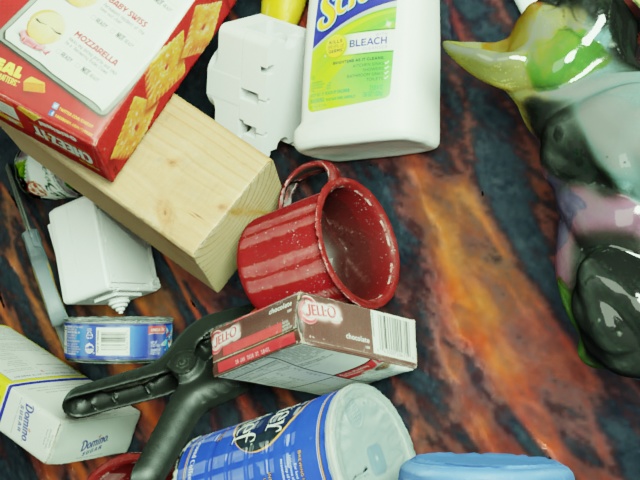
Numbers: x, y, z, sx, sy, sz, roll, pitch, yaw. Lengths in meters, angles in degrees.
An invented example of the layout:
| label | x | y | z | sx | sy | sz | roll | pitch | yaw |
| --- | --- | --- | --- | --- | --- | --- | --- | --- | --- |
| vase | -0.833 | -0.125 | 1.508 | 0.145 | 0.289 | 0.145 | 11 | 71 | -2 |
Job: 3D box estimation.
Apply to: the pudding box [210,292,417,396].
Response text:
| label | x | y | z | sx | sy | sz | roll | pitch | yaw |
| --- | --- | --- | --- | --- | --- | --- | --- | --- | --- |
| pudding box | -0.003 | 0.073 | 0.717 | 0.090 | 0.113 | 0.039 | -24 | 58 | 41 |

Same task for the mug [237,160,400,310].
| label | x | y | z | sx | sy | sz | roll | pitch | yaw |
| --- | --- | --- | --- | --- | --- | --- | --- | --- | --- |
| mug | -0.005 | 0.001 | 0.750 | 0.082 | 0.093 | 0.117 | -19 | 69 | 35 |

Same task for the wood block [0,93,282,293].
| label | x | y | z | sx | sy | sz | roll | pitch | yaw |
| --- | --- | --- | --- | --- | --- | --- | --- | --- | --- |
| wood block | -0.136 | -0.064 | 0.794 | 0.206 | 0.091 | 0.090 | 34 | 77 | 16 |

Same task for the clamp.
| label | x | y | z | sx | sy | sz | roll | pitch | yaw |
| --- | --- | --- | --- | --- | --- | --- | --- | --- | --- |
| clamp | -0.104 | 0.100 | 0.781 | 0.120 | 0.171 | 0.039 | 28 | 146 | 34 |

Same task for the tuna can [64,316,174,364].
| label | x | y | z | sx | sy | sz | roll | pitch | yaw |
| --- | --- | --- | --- | --- | --- | --- | --- | --- | --- |
| tuna can | -0.159 | 0.078 | 0.844 | 0.086 | 0.086 | 0.034 | -1 | 88 | 33 |

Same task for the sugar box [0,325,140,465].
| label | x | y | z | sx | sy | sz | roll | pitch | yaw |
| --- | --- | --- | --- | --- | --- | --- | --- | --- | --- |
| sugar box | -0.245 | 0.126 | 0.892 | 0.176 | 0.093 | 0.048 | 28 | 103 | 31 |

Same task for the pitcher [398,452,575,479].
| label | x | y | z | sx | sy | sz | roll | pitch | yaw |
| --- | --- | --- | --- | --- | --- | --- | --- | --- | --- |
| pitcher | 0.089 | 0.255 | 0.642 | 0.145 | 0.149 | 0.243 | -3 | 82 | 33 |

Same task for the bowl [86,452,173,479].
| label | x | y | z | sx | sy | sz | roll | pitch | yaw |
| --- | --- | --- | --- | --- | --- | --- | --- | --- | --- |
| bowl | -0.123 | 0.244 | 0.827 | 0.162 | 0.055 | 0.162 | -2 | 86 | 33 |

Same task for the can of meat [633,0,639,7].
| label | x | y | z | sx | sy | sz | roll | pitch | yaw |
| --- | --- | --- | --- | --- | --- | --- | --- | --- | --- |
| can of meat | 0.239 | -0.145 | 0.618 | 0.084 | 0.057 | 0.102 | -46 | 64 | 24 |

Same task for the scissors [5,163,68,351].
| label | x | y | z | sx | sy | sz | roll | pitch | yaw |
| --- | --- | --- | --- | --- | --- | --- | --- | --- | --- |
| scissors | -0.246 | 0.020 | 0.937 | 0.202 | 0.016 | 0.096 | -125 | 21 | -49 |

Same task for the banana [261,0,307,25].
| label | x | y | z | sx | sy | sz | roll | pitch | yaw |
| --- | --- | --- | --- | --- | --- | --- | --- | --- | --- |
| banana | -0.039 | -0.234 | 0.814 | 0.070 | 0.037 | 0.198 | -8 | 83 | 30 |

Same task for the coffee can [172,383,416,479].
| label | x | y | z | sx | sy | sz | roll | pitch | yaw |
| --- | --- | --- | --- | --- | --- | --- | --- | --- | --- |
| coffee can | -0.017 | 0.167 | 0.736 | 0.141 | 0.102 | 0.103 | -23 | 75 | 30 |

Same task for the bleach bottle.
| label | x | y | z | sx | sy | sz | roll | pitch | yaw |
| --- | --- | --- | --- | --- | --- | --- | --- | --- | --- |
| bleach bottle | 0.033 | -0.186 | 0.751 | 0.103 | 0.068 | 0.251 | -4 | 83 | 31 |

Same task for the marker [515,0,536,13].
| label | x | y | z | sx | sy | sz | roll | pitch | yaw |
| --- | --- | --- | --- | --- | --- | --- | --- | --- | --- |
| marker | 0.119 | -0.204 | 0.721 | 0.020 | 0.020 | 0.121 | -33 | 70 | 27 |

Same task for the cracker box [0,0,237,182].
| label | x | y | z | sx | sy | sz | roll | pitch | yaw |
| --- | --- | --- | --- | --- | --- | --- | --- | --- | --- |
| cracker box | -0.160 | -0.171 | 0.747 | 0.164 | 0.072 | 0.213 | 28 | 72 | 10 |
